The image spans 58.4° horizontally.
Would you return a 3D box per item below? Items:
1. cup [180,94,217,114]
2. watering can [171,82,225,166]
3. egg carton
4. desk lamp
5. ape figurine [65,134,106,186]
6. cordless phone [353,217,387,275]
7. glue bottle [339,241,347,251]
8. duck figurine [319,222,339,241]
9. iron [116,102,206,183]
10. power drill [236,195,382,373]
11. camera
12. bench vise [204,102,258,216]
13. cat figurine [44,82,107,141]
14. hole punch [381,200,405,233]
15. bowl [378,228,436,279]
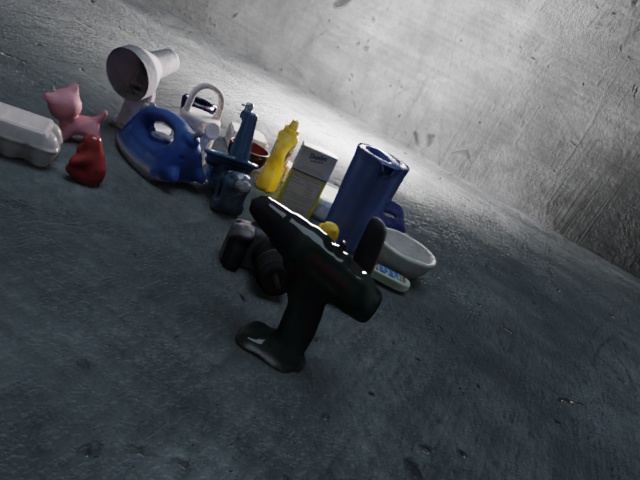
[{"bbox_3d":[-0.345,-0.347,1.605,0.091,0.095,0.118,37,23,25],"label":"cup"},{"bbox_3d":[-0.286,-0.280,1.375,0.172,0.194,0.101,38,23,26],"label":"watering can"},{"bbox_3d":[-0.543,-0.191,1.028,0.151,0.069,0.107,17,23,-25],"label":"egg carton"},{"bbox_3d":[-0.422,-0.360,1.372,0.118,0.213,0.203,30,21,8],"label":"desk lamp"},{"bbox_3d":[-0.424,-0.152,1.050,0.076,0.092,0.078,34,22,18],"label":"ape figurine"},{"bbox_3d":[0.065,0.024,1.099,0.094,0.185,0.147,12,25,-35],"label":"cordless phone"},{"bbox_3d":[0.003,0.075,0.920,0.037,0.173,0.078,27,21,-1],"label":"glue bottle"},{"bbox_3d":[0.011,0.004,1.222,0.078,0.086,0.104,17,23,-25],"label":"duck figurine"},{"bbox_3d":[-0.348,-0.224,1.243,0.257,0.141,0.119,37,23,25],"label":"iron"},{"bbox_3d":[-0.037,0.074,0.823,0.229,0.208,0.076,30,21,7],"label":"power drill"},{"bbox_3d":[-0.094,0.027,1.017,0.143,0.101,0.136,20,22,-19],"label":"camera"},{"bbox_3d":[-0.168,-0.174,1.235,0.122,0.219,0.206,5,30,-45],"label":"bench vise"},{"bbox_3d":[-0.501,-0.259,1.172,0.128,0.117,0.067,14,24,-31],"label":"cat figurine"},{"bbox_3d":[0.181,-0.055,1.563,0.109,0.091,0.101,18,22,-23],"label":"hole punch"},{"bbox_3d":[0.187,0.042,1.364,0.167,0.074,0.167,24,21,-9],"label":"bowl"}]
